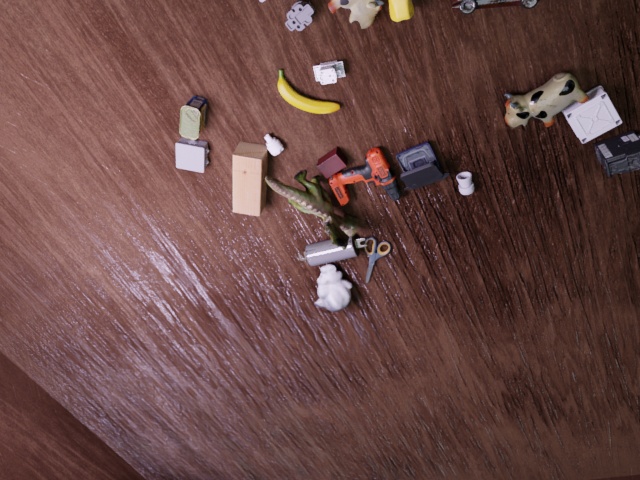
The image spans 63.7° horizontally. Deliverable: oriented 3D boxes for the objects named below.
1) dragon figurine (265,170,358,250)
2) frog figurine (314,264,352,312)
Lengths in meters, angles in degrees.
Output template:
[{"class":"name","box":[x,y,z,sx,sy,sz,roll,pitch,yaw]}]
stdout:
[{"class":"dragon figurine","box":[0.005,-0.076,1.504,0.121,0.410,0.245,-48,70,18]},{"class":"frog figurine","box":[0.052,0.162,1.786,0.138,0.125,0.156,-7,122,-28]}]
